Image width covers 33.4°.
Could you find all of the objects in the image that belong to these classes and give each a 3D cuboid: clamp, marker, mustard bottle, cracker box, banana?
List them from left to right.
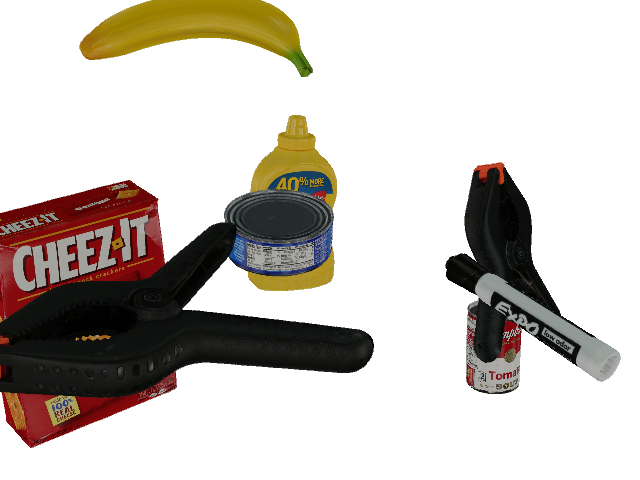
[{"bbox_3d":[-0.228,0.068,1.017,0.163,0.214,0.072,-18,29,-32],"label":"cracker box"},{"bbox_3d":[-0.097,0.042,0.614,0.209,0.036,0.165,-8,30,-27],"label":"clamp"},{"bbox_3d":[-0.103,-0.181,0.911,0.198,0.069,0.037,3,-33,-1],"label":"banana"},{"bbox_3d":[-0.029,-0.042,1.176,0.096,0.192,0.058,-4,19,-20],"label":"mustard bottle"},{"bbox_3d":[0.158,0.021,0.938,0.039,0.171,0.120,-12,12,39],"label":"clamp"},{"bbox_3d":[0.115,0.040,0.601,0.020,0.020,0.121,0,26,-43],"label":"marker"}]

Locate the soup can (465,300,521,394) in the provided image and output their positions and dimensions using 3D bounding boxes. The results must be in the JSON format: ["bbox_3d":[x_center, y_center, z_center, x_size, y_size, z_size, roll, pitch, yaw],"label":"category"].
[{"bbox_3d":[0.216,0.132,1.334,0.068,0.102,0.068,-1,18,0],"label":"soup can"}]

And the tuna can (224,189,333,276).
[{"bbox_3d":[-0.033,-0.007,0.838,0.086,0.034,0.086,1,30,-1],"label":"tuna can"}]
